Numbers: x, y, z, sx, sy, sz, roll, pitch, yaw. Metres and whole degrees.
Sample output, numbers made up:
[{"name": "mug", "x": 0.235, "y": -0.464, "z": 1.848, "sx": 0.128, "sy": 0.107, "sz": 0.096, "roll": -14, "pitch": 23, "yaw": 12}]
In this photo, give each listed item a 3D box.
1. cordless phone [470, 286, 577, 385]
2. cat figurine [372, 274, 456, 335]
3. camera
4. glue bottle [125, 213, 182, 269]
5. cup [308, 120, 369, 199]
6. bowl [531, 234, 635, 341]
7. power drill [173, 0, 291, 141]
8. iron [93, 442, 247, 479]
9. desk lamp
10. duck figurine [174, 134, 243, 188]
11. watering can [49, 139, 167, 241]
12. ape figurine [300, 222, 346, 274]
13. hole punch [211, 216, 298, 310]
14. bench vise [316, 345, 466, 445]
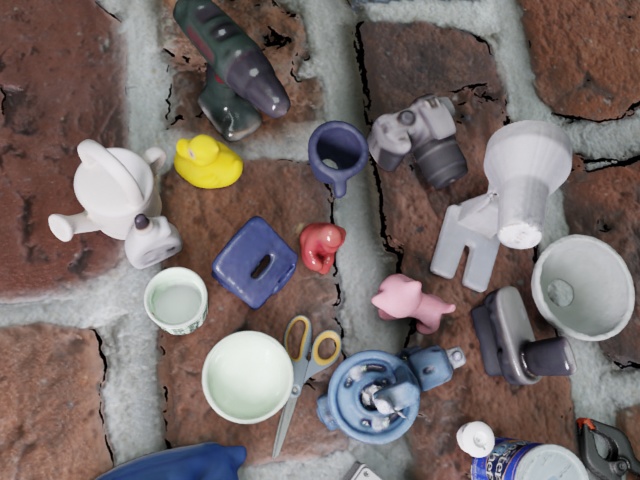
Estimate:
[{"name": "cordless phone", "x": 0.302, "y": 0.132, "z": 0.819, "sx": 0.094, "sy": 0.185, "sz": 0.147, "roll": -13, "pitch": 78, "yaw": -13}, {"name": "cat figurine", "x": 0.134, "y": 0.088, "z": 0.835, "sx": 0.128, "sy": 0.117, "sz": 0.067, "roll": 16, "pitch": 73, "yaw": -6}, {"name": "camera", "x": 0.169, "y": -0.151, "z": 0.912, "sx": 0.143, "sy": 0.100, "sz": 0.137, "roll": -24, "pitch": 81, "yaw": -15}, {"name": "glue bottle", "x": -0.227, "y": -0.005, "z": 0.764, "sx": 0.078, "sy": 0.173, "sz": 0.037, "roll": -25, "pitch": 81, "yaw": -15}, {"name": "cup", "x": 0.022, "y": -0.111, "z": 0.878, "sx": 0.092, "sy": 0.095, "sz": 0.118, "roll": -1, "pitch": 76, "yaw": -10}, {"name": "bowl", "x": 0.402, "y": 0.080, "z": 0.908, "sx": 0.167, "sy": 0.074, "sz": 0.167, "roll": 3, "pitch": 75, "yaw": -10}, {"name": "power drill", "x": -0.125, "y": -0.230, "z": 0.823, "sx": 0.076, "sy": 0.208, "sz": 0.229, "roll": -36, "pitch": 84, "yaw": -17}, {"name": "iron", "x": -0.211, "y": 0.327, "z": 0.697, "sx": 0.258, "sy": 0.141, "sz": 0.118, "roll": -8, "pitch": 77, "yaw": -12}, {"name": "desk lamp", "x": 0.270, "y": -0.046, "z": 0.844, "sx": 0.118, "sy": 0.213, "sz": 0.203, "roll": 21, "pitch": 73, "yaw": -4}, {"name": "duck figurine", "x": -0.166, "y": -0.124, "z": 0.852, "sx": 0.104, "sy": 0.086, "sz": 0.077, "roll": 12, "pitch": 74, "yaw": -7}, {"name": "watering can", "x": -0.275, "y": -0.065, "z": 0.760, "sx": 0.101, "sy": 0.194, "sz": 0.173, "roll": 22, "pitch": 73, "yaw": -4}, {"name": "ape figurine", "x": 0.008, "y": 0.003, "z": 0.847, "sx": 0.078, "sy": 0.092, "sz": 0.076, "roll": -30, "pitch": 82, "yaw": -16}, {"name": "hole punch", "x": -0.090, "y": 0.034, "z": 0.822, "sx": 0.101, "sy": 0.091, "sz": 0.109, "roll": 38, "pitch": 72, "yaw": 1}, {"name": "bench vise", "x": 0.101, "y": 0.180, "z": 0.751, "sx": 0.208, "sy": 0.219, "sz": 0.121, "roll": -40, "pitch": 85, "yaw": -17}]
